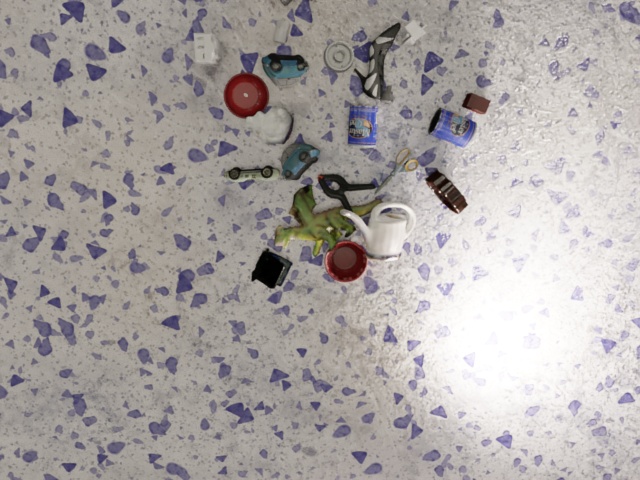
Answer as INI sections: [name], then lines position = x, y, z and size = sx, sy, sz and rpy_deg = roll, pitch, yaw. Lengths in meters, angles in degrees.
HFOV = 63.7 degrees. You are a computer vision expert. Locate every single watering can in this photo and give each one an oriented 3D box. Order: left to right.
[watering can]
position = 0.205, -0.028, 1.850
size = 0.349, 0.105, 0.221
rpy_deg = -5, 108, -32

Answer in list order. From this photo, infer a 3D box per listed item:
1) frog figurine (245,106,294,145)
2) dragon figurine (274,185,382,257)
[frog figurine]
position = -0.176, -0.403, 1.790
size = 0.159, 0.125, 0.135
rpy_deg = 14, 121, -17
[dragon figurine]
position = 0.006, -0.094, 1.874
size = 0.413, 0.122, 0.242
rpy_deg = -41, 95, -11
